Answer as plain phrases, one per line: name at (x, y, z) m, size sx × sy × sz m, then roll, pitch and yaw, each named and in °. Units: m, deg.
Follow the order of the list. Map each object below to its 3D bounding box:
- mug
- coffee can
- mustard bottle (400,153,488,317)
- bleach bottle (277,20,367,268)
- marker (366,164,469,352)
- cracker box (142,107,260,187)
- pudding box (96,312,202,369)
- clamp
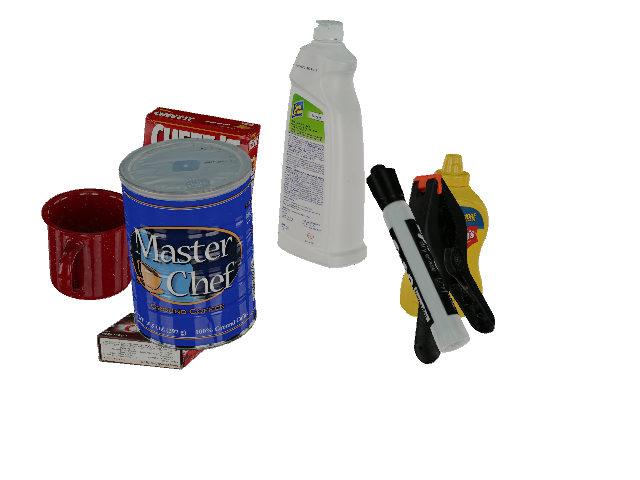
mug at (-0.229, 0.011, 1.049) m, size 0.093 × 0.081 × 0.117 m, roll 8°, pitch 31°, yaw 4°
coffee can at (-0.104, 0.002, 0.856) m, size 0.103 × 0.140 × 0.103 m, roll 0°, pitch 29°, yaw 0°
mustard bottle at (0.148, -0.006, 1.252) m, size 0.096 × 0.192 × 0.058 m, roll 0°, pitch 15°, yaw -12°
bleach bottle at (0.007, -0.104, 1.133) m, size 0.103 × 0.251 × 0.067 m, roll 20°, pitch 24°, yaw 40°
marker at (0.055, 0.008, 0.625) m, size 0.020 × 0.121 × 0.020 m, roll -18°, pitch -22°, yaw -8°
cracker box at (-0.187, -0.079, 1.610) m, size 0.164 × 0.214 × 0.072 m, roll 10°, pitch 20°, yaw 6°
pudding box at (-0.202, 0.122, 1.299) m, size 0.114 × 0.039 × 0.090 m, roll 2°, pitch 13°, yaw 17°
clamp at (0.109, 0.028, 0.985) m, size 0.039 × 0.171 × 0.120 m, roll -11°, pitch 13°, yaw 35°
